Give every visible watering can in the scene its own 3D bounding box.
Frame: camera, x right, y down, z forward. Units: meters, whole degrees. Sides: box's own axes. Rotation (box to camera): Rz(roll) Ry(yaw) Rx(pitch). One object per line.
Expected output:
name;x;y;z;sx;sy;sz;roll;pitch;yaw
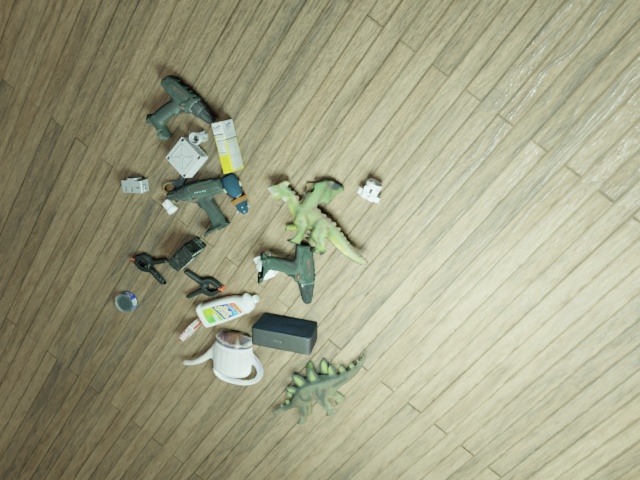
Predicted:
watering can;-0.384;0.456;2.033;0.348;0.221;0.105;12;19;12

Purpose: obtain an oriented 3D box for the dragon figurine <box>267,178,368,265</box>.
dragon figurine;0.005;-0.088;1.756;0.411;0.240;0.123;20;14;8
